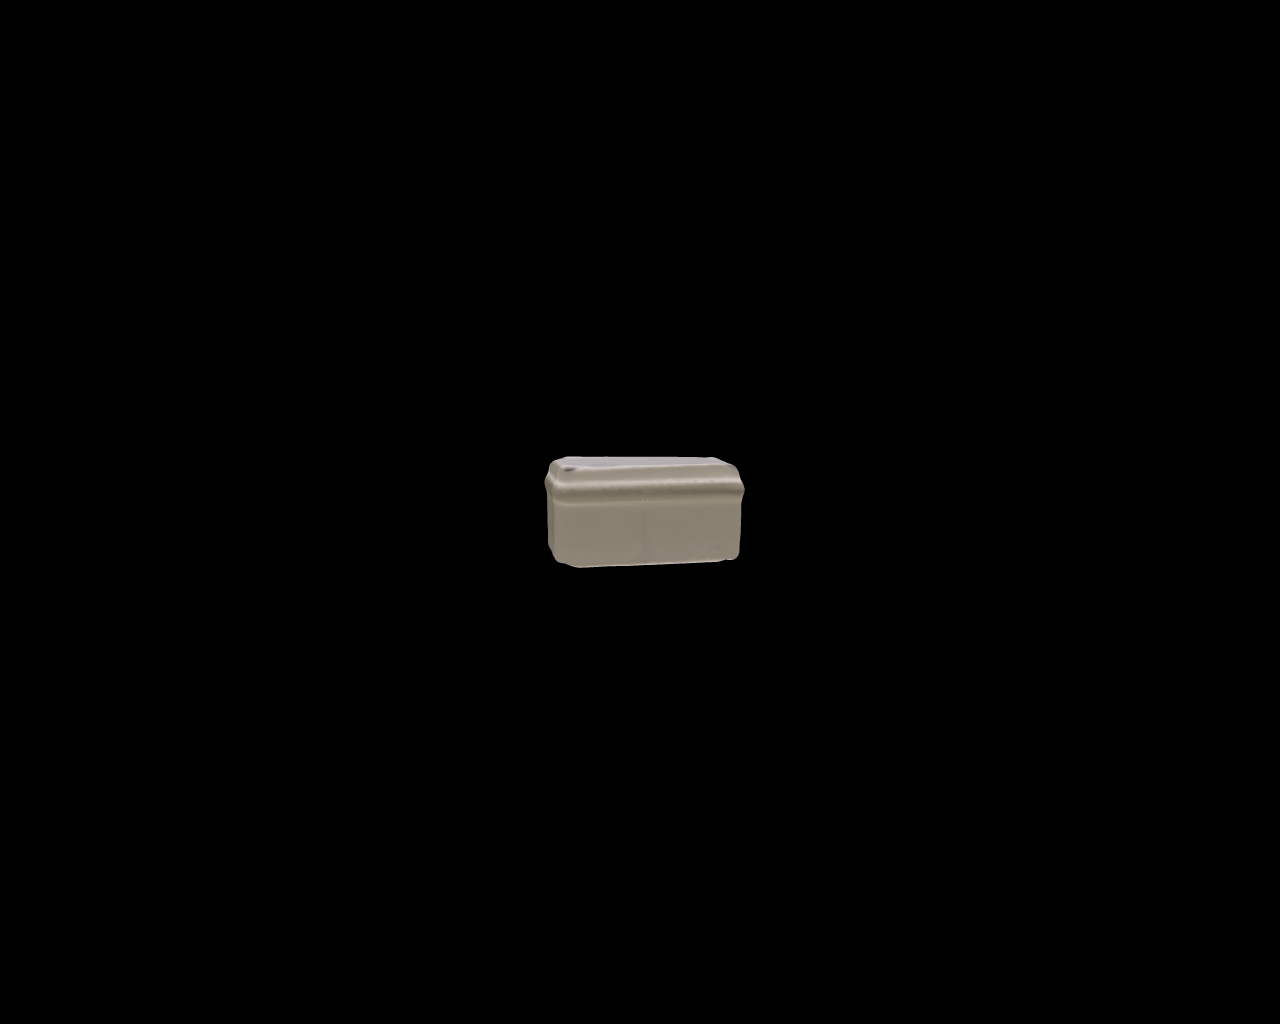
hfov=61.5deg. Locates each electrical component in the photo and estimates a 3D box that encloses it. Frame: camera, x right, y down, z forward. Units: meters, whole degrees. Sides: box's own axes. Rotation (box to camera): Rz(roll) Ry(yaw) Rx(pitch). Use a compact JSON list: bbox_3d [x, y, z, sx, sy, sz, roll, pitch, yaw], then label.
[{"bbox_3d":[0.001,-0.003,0.650,0.113,0.057,0.078,-1,8,-9],"label":"electrical component"}]
